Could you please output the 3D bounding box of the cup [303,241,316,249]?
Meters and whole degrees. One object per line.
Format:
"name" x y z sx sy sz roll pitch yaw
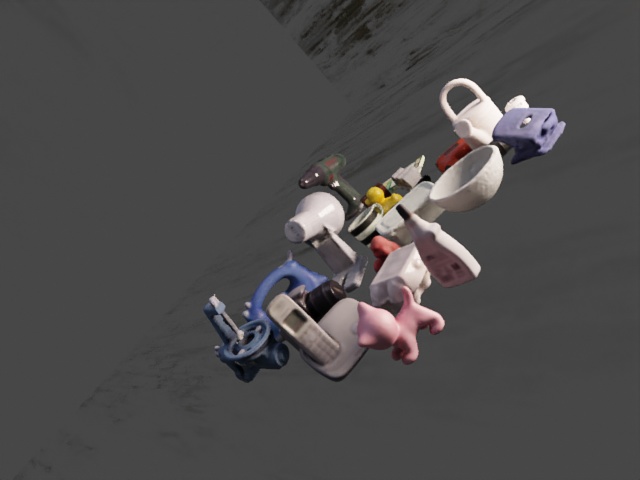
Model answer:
"cup" 0.006 -0.015 1.696 0.118 0.095 0.091 -52 16 -31

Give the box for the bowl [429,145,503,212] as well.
"bowl" 0.307 -0.110 1.157 0.167 0.075 0.167 -40 14 13

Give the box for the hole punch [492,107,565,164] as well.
"hole punch" 0.416 -0.221 1.145 0.109 0.091 0.101 -50 15 -25

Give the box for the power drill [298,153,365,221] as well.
"power drill" 0.048 -0.166 1.789 0.075 0.208 0.230 -31 18 41

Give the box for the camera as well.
"camera" -0.018 0.148 1.252 0.136 0.101 0.143 -38 15 23

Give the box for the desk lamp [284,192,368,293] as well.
"desk lamp" 0.012 0.005 1.358 0.117 0.214 0.203 -36 15 28

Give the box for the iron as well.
"iron" -0.105 0.154 1.402 0.258 0.141 0.118 -46 14 -10

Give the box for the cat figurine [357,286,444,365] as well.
"cat figurine" 0.111 0.131 0.894 0.128 0.118 0.067 -47 14 -14

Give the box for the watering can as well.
"watering can" 0.347 -0.275 1.284 0.101 0.194 0.173 -39 14 19

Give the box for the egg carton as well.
"egg carton" 0.157 0.068 1.057 0.107 0.069 0.150 -27 21 50

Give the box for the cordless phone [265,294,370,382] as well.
"cordless phone" 0.005 0.144 1.015 0.148 0.185 0.094 -49 15 -21

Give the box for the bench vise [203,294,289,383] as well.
"bench vise" -0.199 0.227 1.280 0.207 0.220 0.121 -35 16 31

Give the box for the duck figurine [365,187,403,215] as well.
"duck figurine" 0.165 -0.106 1.531 0.104 0.086 0.078 -28 21 48

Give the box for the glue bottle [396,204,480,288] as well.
"glue bottle" 0.185 0.004 0.947 0.078 0.173 0.037 -27 21 49

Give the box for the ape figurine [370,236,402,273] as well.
"ape figurine" 0.138 0.031 1.178 0.076 0.092 0.077 -51 15 -28
